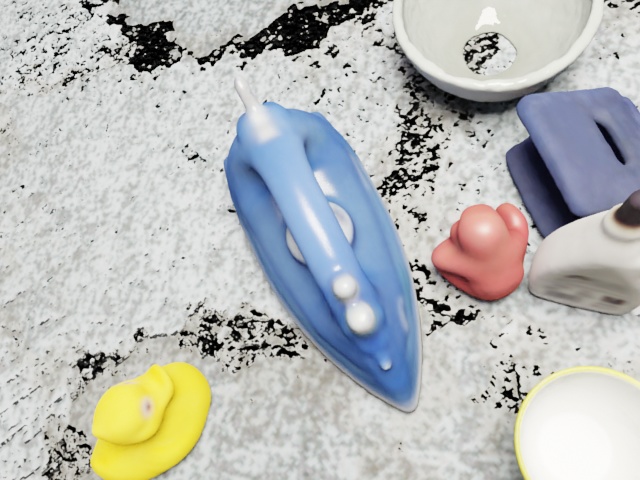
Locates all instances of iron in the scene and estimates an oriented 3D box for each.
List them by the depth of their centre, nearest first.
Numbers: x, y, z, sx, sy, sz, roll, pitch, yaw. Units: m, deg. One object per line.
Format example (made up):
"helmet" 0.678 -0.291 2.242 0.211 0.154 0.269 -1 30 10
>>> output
"iron" 0.004 0.002 0.421 0.118 0.142 0.258 -28 67 1

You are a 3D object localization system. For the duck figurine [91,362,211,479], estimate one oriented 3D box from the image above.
"duck figurine" -0.139 0.136 0.434 0.077 0.086 0.104 39 82 22

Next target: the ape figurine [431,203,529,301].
"ape figurine" 0.120 0.002 0.423 0.077 0.092 0.076 -13 68 7

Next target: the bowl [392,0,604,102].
"bowl" 0.147 -0.182 0.492 0.167 0.075 0.167 -4 70 11

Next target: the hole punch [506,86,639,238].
"hole punch" 0.203 -0.064 0.429 0.101 0.091 0.108 -21 68 4

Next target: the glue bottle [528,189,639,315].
"glue bottle" 0.182 0.007 0.364 0.078 0.173 0.037 14 74 17
